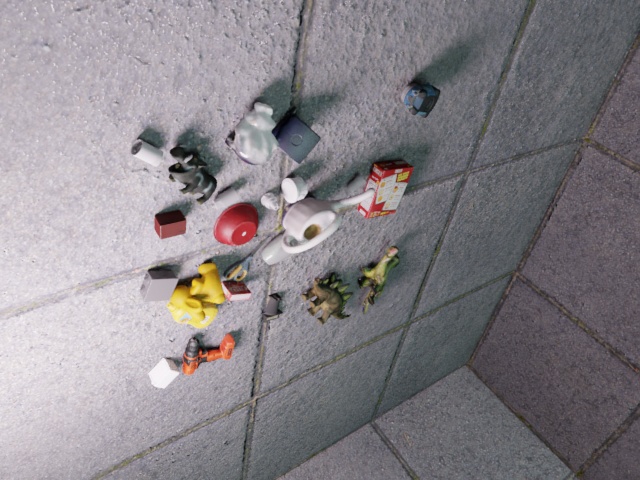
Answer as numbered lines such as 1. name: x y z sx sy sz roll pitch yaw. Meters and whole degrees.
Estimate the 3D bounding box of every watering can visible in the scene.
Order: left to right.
1. watering can: 0.005 -0.086 1.703 0.350 0.227 0.102 -38 126 -11

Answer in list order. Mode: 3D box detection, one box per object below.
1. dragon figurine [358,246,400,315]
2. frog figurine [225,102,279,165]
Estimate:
1. dragon figurine: 0.287 0.167 2.337 0.246 0.123 0.400 -36 153 -27
2. frog figurine: -0.169 -0.290 1.420 0.136 0.125 0.157 27 118 -33
